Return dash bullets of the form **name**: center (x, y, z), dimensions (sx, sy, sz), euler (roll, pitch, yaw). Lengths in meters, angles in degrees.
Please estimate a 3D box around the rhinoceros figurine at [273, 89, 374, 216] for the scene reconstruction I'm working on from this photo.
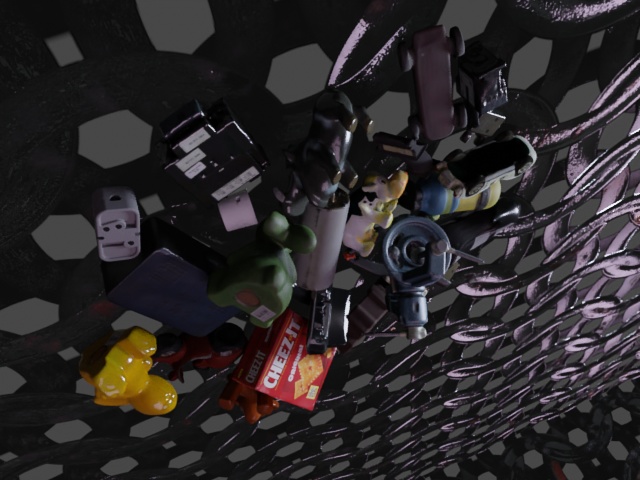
- **rhinoceros figurine**: center (-0.003, -0.116, 0.756), dimensions (0.073, 0.112, 0.190), euler (-19, 137, -59)

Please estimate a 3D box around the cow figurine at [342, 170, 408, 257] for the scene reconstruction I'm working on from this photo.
- **cow figurine**: center (0.078, -0.058, 0.895), dimensions (0.098, 0.068, 0.167), euler (27, 125, 1)

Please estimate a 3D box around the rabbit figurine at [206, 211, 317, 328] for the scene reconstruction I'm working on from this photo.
- **rabbit figurine**: center (-0.082, 0.019, 0.819), dimensions (0.121, 0.170, 0.159), euler (26, 138, -13)

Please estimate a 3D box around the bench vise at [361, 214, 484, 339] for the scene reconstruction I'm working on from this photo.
- **bench vise**: center (0.159, 0.054, 0.883), dimensions (0.129, 0.223, 0.240), euler (10, 168, -5)

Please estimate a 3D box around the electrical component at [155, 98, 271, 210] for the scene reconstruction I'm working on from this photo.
- **electrical component**: center (-0.145, -0.118, 0.706), dimensions (0.115, 0.058, 0.134), euler (-33, 142, 4)

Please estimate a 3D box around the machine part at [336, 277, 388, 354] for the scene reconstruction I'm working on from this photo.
- **machine part**: center (0.087, 0.155, 1.094), dimensions (0.179, 0.056, 0.179), euler (-46, 171, -9)

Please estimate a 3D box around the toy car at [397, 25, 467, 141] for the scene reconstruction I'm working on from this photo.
- **toy car**: center (0.163, -0.223, 0.774), dimensions (0.089, 0.053, 0.201), euler (-13, 143, 10)

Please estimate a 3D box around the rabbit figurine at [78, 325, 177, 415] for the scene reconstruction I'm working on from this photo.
- **rabbit figurine**: center (-0.331, 0.248, 0.931), dimensions (0.162, 0.122, 0.173), euler (-21, 124, 35)

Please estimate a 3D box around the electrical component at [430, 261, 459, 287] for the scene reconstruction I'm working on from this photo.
- **electrical component**: center (0.260, 0.064, 1.170), dimensions (0.102, 0.045, 0.078), euler (34, 83, -51)

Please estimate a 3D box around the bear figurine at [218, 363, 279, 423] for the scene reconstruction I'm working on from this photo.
- **bear figurine**: center (-0.152, 0.356, 1.192), dimensions (0.120, 0.132, 0.195), euler (9, 132, 2)

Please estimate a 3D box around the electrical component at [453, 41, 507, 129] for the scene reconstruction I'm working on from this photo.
- **electrical component**: center (0.240, -0.224, 0.802), dimensions (0.048, 0.075, 0.119), euler (-28, 138, 1)

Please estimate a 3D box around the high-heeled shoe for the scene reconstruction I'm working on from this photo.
- **high-heeled shoe**: center (0.292, -0.010, 1.106), dimensions (0.249, 0.086, 0.145), euler (-31, 176, 32)

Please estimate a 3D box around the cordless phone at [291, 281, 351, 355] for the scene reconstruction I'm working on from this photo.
- **cordless phone**: center (-0.036, 0.123, 0.980), dimensions (0.089, 0.146, 0.184), euler (-16, 148, 42)

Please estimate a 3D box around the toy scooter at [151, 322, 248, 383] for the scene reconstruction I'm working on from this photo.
- **toy scooter**: center (-0.233, 0.222, 1.025), dimensions (0.184, 0.075, 0.135), euler (-2, 135, -25)

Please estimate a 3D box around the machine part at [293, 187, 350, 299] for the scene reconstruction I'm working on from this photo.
- **machine part**: center (-0.002, -0.003, 0.884), dimensions (0.079, 0.079, 0.243), euler (-9, 129, -23)

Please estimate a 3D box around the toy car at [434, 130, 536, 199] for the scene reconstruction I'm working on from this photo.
- **toy car**: center (0.280, -0.126, 0.903), dimensions (0.202, 0.073, 0.056), euler (-23, 159, -24)

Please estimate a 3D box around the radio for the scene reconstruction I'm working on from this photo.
- **radio**: center (-0.223, 0.069, 0.860), dimensions (0.131, 0.073, 0.229), euler (-37, 140, 13)

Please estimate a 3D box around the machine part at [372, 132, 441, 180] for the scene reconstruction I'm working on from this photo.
- **machine part**: center (0.141, -0.136, 0.852), dimensions (0.138, 0.084, 0.039), euler (23, 82, -54)

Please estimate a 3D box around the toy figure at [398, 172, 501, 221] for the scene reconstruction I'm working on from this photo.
- **toy figure**: center (0.231, -0.082, 0.944), dimensions (0.180, 0.089, 0.082), euler (-13, 156, -24)

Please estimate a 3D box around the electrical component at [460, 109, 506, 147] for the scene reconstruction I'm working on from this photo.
- **electrical component**: center (0.277, -0.198, 0.895), dimensions (0.063, 0.021, 0.094), euler (4, 134, -35)
